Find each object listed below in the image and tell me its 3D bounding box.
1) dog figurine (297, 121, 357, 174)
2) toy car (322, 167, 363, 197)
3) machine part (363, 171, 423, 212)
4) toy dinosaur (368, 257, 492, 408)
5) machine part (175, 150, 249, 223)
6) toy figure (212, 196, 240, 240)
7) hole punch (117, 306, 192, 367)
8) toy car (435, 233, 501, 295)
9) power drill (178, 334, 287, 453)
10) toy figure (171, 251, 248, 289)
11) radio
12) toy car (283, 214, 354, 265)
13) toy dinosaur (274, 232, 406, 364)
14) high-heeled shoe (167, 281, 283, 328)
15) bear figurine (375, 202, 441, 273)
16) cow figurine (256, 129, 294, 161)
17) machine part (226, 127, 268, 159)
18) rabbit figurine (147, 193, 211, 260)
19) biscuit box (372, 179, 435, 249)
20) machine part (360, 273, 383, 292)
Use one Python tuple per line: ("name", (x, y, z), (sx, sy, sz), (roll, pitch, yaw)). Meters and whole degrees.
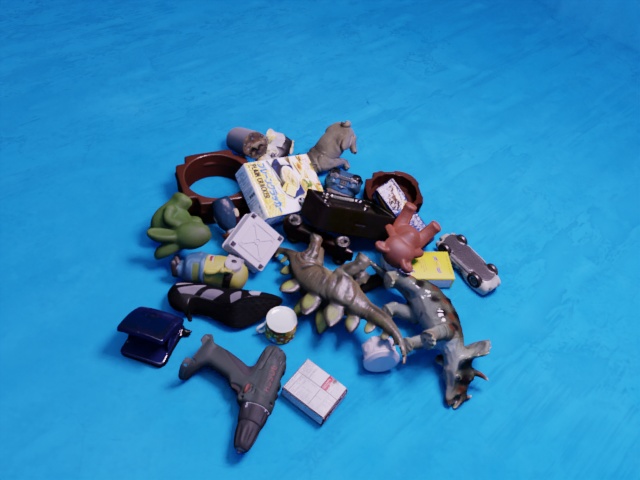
("dog figurine", (0.001, -0.262, 1.566), (0.190, 0.172, 0.121), (-21, 44, -34))
("toy car", (0.060, -0.140, 1.502), (0.109, 0.161, 0.103), (18, 93, -1))
("machine part", (0.209, -0.126, 1.552), (0.179, 0.056, 0.179), (4, 50, -5))
("toy dinosaur", (0.255, 0.173, 1.245), (0.192, 0.131, 0.405), (5, 45, -31))
("machine part", (-0.283, -0.147, 1.469), (0.201, 0.087, 0.201), (-12, 52, -21))
("toy figure", (-0.225, -0.034, 1.364), (0.064, 0.154, 0.058), (-10, 15, 44))
("hole punch", (-0.363, 0.193, 1.157), (0.142, 0.092, 0.116), (13, 44, 7))
("toy car", (0.390, 0.058, 1.421), (0.073, 0.056, 0.202), (-27, 56, -21))
("power drill", (-0.184, 0.293, 1.103), (0.207, 0.085, 0.232), (21, 48, 14))
("toy figure", (-0.261, 0.074, 1.283), (0.180, 0.089, 0.082), (2, 44, 3))
("radio", (0.071, -0.066, 1.394), (0.229, 0.073, 0.131), (10, 21, -32))
("toy car", (-0.003, -0.004, 1.386), (0.202, 0.089, 0.053), (23, 53, 13))
("toy dinosaur", (0.035, 0.120, 1.249), (0.472, 0.104, 0.198), (25, 64, 35))
("high-heeled shoe", (-0.223, 0.132, 1.249), (0.249, 0.086, 0.145), (-6, 30, -22))
("bear figurine", (0.210, -0.005, 1.304), (0.120, 0.132, 0.196), (39, 16, 7))
("cow figurine", (-0.136, -0.253, 1.601), (0.098, 0.068, 0.167), (17, 49, -2))
("machine part", (-0.214, -0.282, 1.555), (0.079, 0.079, 0.243), (-16, 22, -22))
("rabbit figurine", (-0.341, -0.028, 1.300), (0.159, 0.121, 0.170), (-31, 36, -31))
("biscuit box", (0.223, -0.063, 1.445), (0.059, 0.063, 0.202), (-34, 83, -14))
("machine part", (0.097, 0.110, 1.339), (0.139, 0.039, 0.084), (-17, 46, -20))
